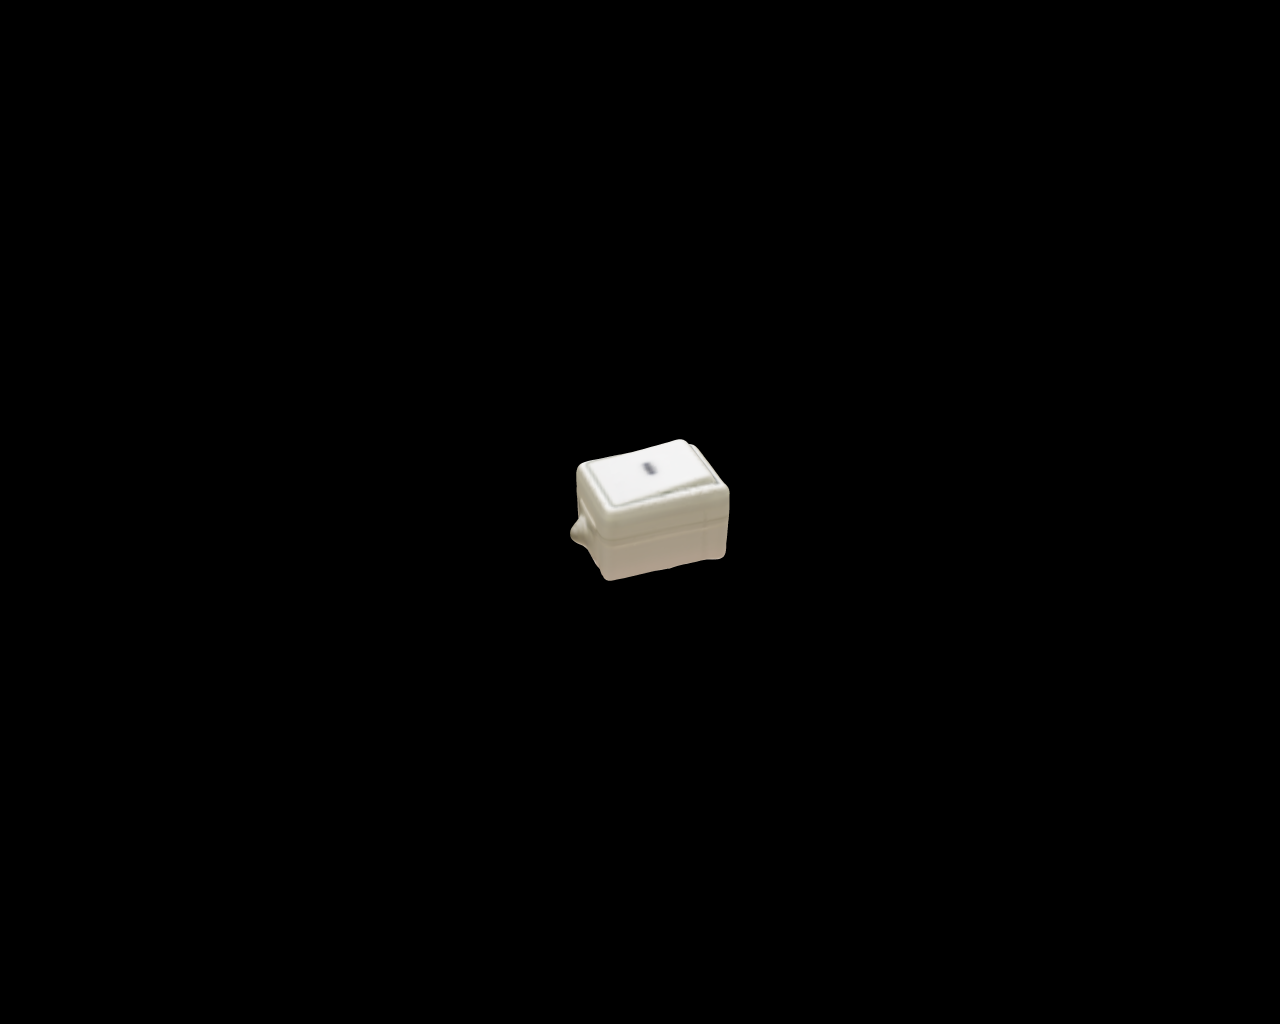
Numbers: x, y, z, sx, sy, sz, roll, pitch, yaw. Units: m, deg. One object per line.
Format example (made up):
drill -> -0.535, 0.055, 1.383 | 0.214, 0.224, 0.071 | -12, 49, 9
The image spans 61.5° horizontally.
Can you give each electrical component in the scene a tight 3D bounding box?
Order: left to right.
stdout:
electrical component -> 0.001, -0.003, 0.650 | 0.096, 0.061, 0.062 | -11, 36, -16
